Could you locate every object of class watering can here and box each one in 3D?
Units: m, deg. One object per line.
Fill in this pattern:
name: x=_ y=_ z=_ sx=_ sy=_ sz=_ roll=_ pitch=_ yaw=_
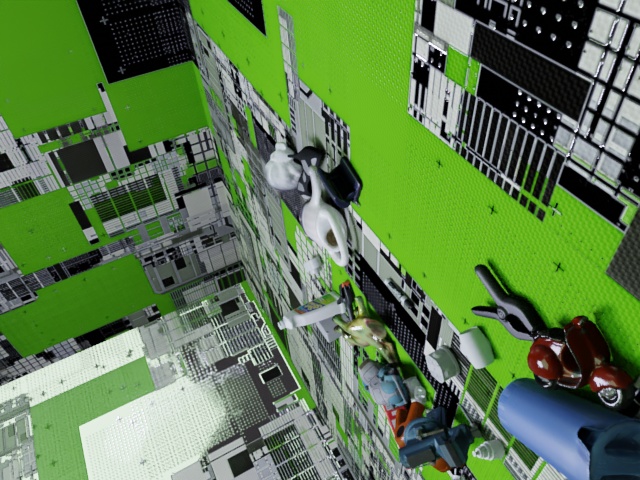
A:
watering can: x=0.005 y=-0.081 z=1.606 sx=0.226 sy=0.105 sz=0.343 roll=26 pitch=138 yaw=65

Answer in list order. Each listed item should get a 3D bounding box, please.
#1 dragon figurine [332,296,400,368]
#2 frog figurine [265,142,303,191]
dragon figurine: x=0.162 y=0.335 z=1.690 sx=0.246 sy=0.123 sz=0.401 roll=46 pitch=164 yaw=31
frog figurine: x=-0.123 y=-0.254 z=1.783 sx=0.138 sy=0.125 sz=0.156 roll=18 pitch=127 yaw=25
